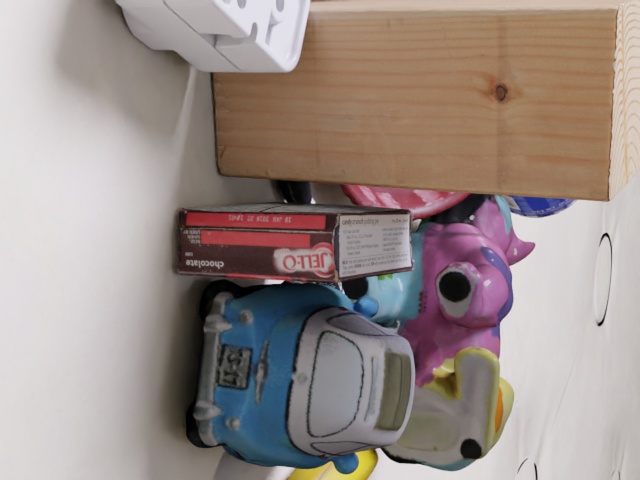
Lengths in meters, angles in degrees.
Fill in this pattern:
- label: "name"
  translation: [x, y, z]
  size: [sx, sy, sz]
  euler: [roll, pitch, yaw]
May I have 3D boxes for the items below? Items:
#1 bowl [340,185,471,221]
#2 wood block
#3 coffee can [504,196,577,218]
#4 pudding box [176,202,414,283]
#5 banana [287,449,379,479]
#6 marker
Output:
- label: "bowl"
  translation: [0.061, -0.095, 0.692]
  size: [0.161, 0.055, 0.162]
  euler: [-18, 126, -26]
- label: "wood block"
  translation: [0.055, -0.077, 0.553]
  size: [0.090, 0.206, 0.091]
  euler: [-30, 122, -60]
- label: "coffee can"
  translation: [0.179, -0.088, 0.940]
  size: [0.140, 0.103, 0.103]
  euler: [35, 63, -62]
- label: "pudding box"
  translation: [-0.009, 0.001, 0.566]
  size: [0.113, 0.090, 0.039]
  euler: [-9, 101, -65]
- label: "banana"
  translation: [-0.007, 0.171, 0.672]
  size: [0.197, 0.037, 0.070]
  euler: [-46, 151, -52]
- label: "marker"
  translation: [-0.004, 0.001, 0.661]
  size: [0.020, 0.020, 0.121]
  euler: [-62, 146, -41]
